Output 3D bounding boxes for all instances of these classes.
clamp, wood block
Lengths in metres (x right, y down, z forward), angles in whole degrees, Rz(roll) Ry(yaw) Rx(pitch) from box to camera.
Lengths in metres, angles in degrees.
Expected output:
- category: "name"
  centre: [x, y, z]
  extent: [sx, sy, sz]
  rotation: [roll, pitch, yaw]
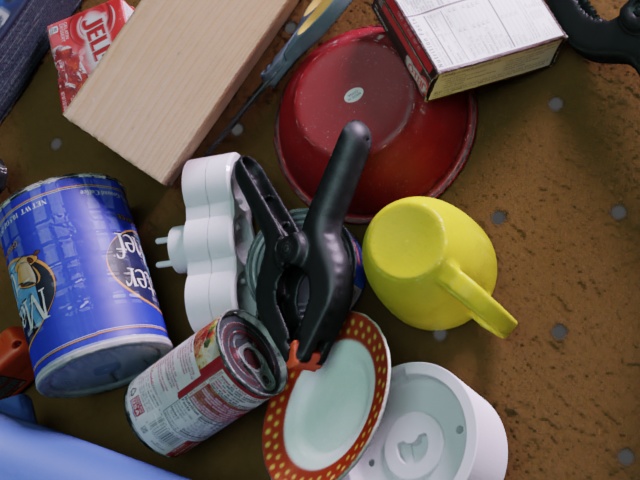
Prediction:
- category: "clamp"
  centre: [0.225, -0.143, 0.728]
  extent: [0.210, 0.036, 0.165]
  rotation: [34, 109, 39]
- category: "clamp"
  centre: [-0.005, 0.001, 0.735]
  extent: [0.120, 0.039, 0.171]
  rotation: [-26, 66, 41]
- category: "wood block"
  centre: [-0.096, -0.150, 0.816]
  extent: [0.091, 0.090, 0.206]
  rotation: [34, 89, -4]

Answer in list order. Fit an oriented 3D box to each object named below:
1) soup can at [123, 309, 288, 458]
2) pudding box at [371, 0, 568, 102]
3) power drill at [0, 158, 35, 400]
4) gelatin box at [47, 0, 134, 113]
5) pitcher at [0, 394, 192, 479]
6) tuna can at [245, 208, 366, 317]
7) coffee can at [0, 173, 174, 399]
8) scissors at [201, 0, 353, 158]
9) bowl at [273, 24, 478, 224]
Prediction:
- category: "soup can"
  centre: [-0.082, 0.103, 0.759]
  extent: [0.102, 0.068, 0.068]
  rotation: [-36, 67, 26]
- category: "pudding box"
  centre: [0.106, -0.155, 0.762]
  extent: [0.113, 0.039, 0.090]
  rotation: [-19, 68, -18]
- category: "power drill"
  centre: [-0.292, 0.044, 0.868]
  extent: [0.184, 0.057, 0.188]
  rotation: [-44, 64, 8]
- category: "gelatin box"
  centre: [-0.185, -0.151, 0.893]
  extent: [0.073, 0.030, 0.089]
  rotation: [-18, 72, 13]
- category: "pitcher"
  centre: [-0.164, 0.216, 0.740]
  extent: [0.243, 0.144, 0.149]
  rotation: [12, 104, 19]
- category: "tuna can"
  centre: [-0.009, 0.022, 0.786]
  extent: [0.086, 0.033, 0.086]
  rotation: [-5, 75, 18]
- category: "coffee can"
  centre: [-0.178, 0.035, 0.804]
  extent: [0.103, 0.102, 0.140]
  rotation: [-25, 69, 12]
- category: "scissors"
  centre: [-0.028, -0.144, 0.837]
  extent: [0.016, 0.096, 0.202]
  rotation: [37, 122, -15]
- category: "bowl"
  centre: [0.032, -0.096, 0.790]
  extent: [0.162, 0.055, 0.162]
  rotation: [-5, 74, 18]
